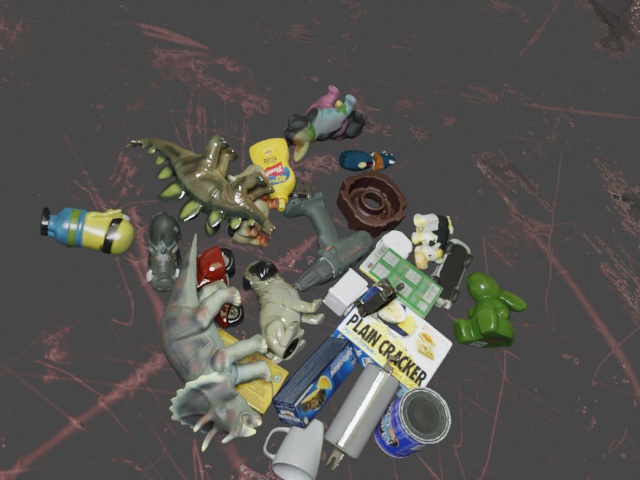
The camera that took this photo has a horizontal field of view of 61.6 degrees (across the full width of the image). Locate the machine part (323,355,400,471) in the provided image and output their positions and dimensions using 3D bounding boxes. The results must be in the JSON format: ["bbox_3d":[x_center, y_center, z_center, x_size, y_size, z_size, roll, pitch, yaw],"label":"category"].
[{"bbox_3d":[0.081,0.325,1.030,0.079,0.079,0.243,32,74,4],"label":"machine part"}]

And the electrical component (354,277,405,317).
[{"bbox_3d":[0.118,0.118,1.111,0.078,0.102,0.045,-13,64,-54],"label":"electrical component"}]

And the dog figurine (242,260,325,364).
[{"bbox_3d":[-0.108,0.145,1.115,0.191,0.121,0.172,29,54,22],"label":"dog figurine"}]

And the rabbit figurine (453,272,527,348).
[{"bbox_3d":[0.396,0.152,1.238,0.159,0.121,0.170,11,59,-18],"label":"rabbit figurine"}]

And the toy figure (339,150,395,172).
[{"bbox_3d":[0.127,-0.210,1.424,0.154,0.058,0.064,0,65,-23],"label":"toy figure"}]

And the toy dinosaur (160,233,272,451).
[{"bbox_3d":[-0.214,0.182,0.959,0.192,0.131,0.405,-23,62,-26],"label":"toy dinosaur"}]

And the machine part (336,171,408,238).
[{"bbox_3d":[0.129,-0.091,1.350,0.179,0.056,0.179,8,56,-12],"label":"machine part"}]

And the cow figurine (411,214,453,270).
[{"bbox_3d":[0.272,0.005,1.290,0.098,0.068,0.167,-5,42,16],"label":"cow figurine"}]

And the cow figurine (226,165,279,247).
[{"bbox_3d":[-0.164,-0.083,1.229,0.127,0.085,0.195,1,67,26],"label":"cow figurine"}]

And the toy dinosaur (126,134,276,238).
[{"bbox_3d":[-0.260,-0.133,1.178,0.198,0.105,0.472,-46,60,-5],"label":"toy dinosaur"}]

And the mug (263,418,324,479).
[{"bbox_3d":[-0.044,0.380,0.993,0.110,0.080,0.107,16,44,13],"label":"mug"}]

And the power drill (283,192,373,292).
[{"bbox_3d":[-0.003,-0.004,1.240,0.232,0.086,0.207,-22,64,-29],"label":"power drill"}]

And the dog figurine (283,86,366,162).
[{"bbox_3d":[0.000,-0.285,1.407,0.219,0.191,0.109,-44,58,-4],"label":"dog figurine"}]

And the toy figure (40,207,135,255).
[{"bbox_3d":[-0.475,-0.018,1.103,0.180,0.082,0.089,6,76,-22],"label":"toy figure"}]

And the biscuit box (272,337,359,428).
[{"bbox_3d":[-0.004,0.270,1.045,0.203,0.063,0.059,-40,118,-43],"label":"biscuit box"}]

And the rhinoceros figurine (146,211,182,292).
[{"bbox_3d":[-0.317,0.027,1.105,0.073,0.112,0.190,3,50,-18],"label":"rhinoceros figurine"}]

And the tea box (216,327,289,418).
[{"bbox_3d":[-0.158,0.257,1.033,0.170,0.068,0.098,33,57,4],"label":"tea box"}]

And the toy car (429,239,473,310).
[{"bbox_3d":[0.311,0.081,1.298,0.073,0.056,0.202,33,56,-3],"label":"toy car"}]

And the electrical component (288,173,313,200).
[{"bbox_3d":[-0.048,-0.125,1.336,0.063,0.021,0.094,1,58,-17],"label":"electrical component"}]

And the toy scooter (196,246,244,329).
[{"bbox_3d":[-0.236,0.099,1.107,0.135,0.075,0.184,-6,65,-20],"label":"toy scooter"}]
